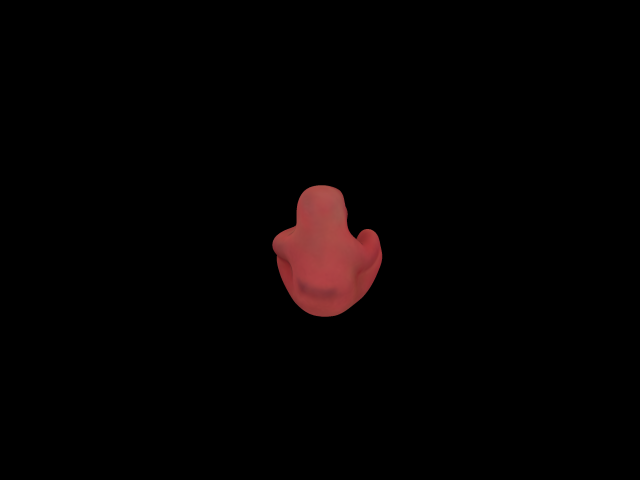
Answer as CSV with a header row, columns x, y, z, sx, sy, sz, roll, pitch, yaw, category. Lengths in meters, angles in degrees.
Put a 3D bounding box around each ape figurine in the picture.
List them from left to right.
x,y,z,sx,sy,sz,roll,pitch,yaw,category
0.004,0.001,0.400,0.077,0.092,0.076,11,43,13,ape figurine
